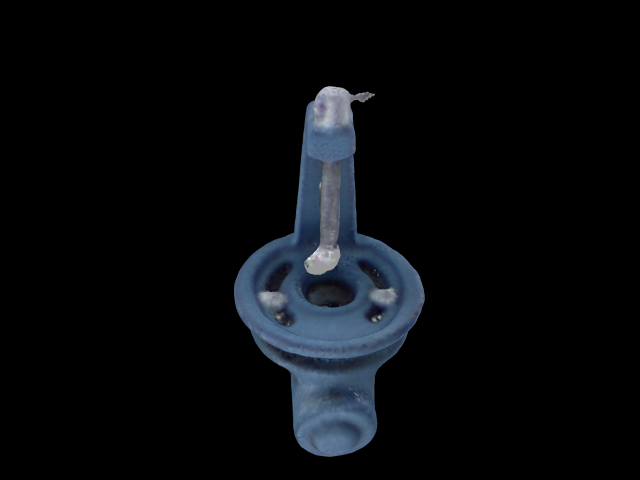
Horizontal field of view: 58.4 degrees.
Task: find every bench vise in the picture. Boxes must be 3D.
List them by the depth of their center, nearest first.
[{"bbox_3d":[-0.008,0.003,0.396,0.122,0.220,0.206,-8,21,-20],"label":"bench vise"}]
